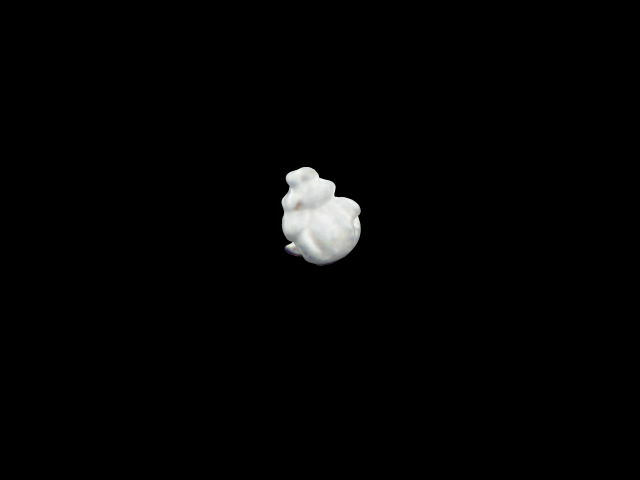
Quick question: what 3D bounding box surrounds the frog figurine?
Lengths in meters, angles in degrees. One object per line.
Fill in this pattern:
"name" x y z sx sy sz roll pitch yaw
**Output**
"frog figurine" 0.003 -0.043 0.850 0.138 0.155 0.125 -11 40 -13
